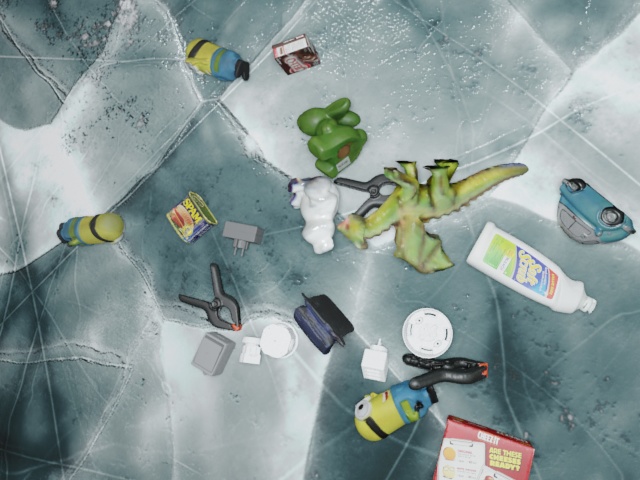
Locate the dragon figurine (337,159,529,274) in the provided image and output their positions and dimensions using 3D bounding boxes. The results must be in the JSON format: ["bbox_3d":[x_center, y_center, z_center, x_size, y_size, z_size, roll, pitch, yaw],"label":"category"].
[{"bbox_3d":[0.242,-0.050,1.103,0.410,0.241,0.123,0,10,-1],"label":"dragon figurine"}]

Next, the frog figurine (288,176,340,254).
[{"bbox_3d":[0.003,-0.057,1.136,0.124,0.162,0.134,-18,-26,-31],"label":"frog figurine"}]
